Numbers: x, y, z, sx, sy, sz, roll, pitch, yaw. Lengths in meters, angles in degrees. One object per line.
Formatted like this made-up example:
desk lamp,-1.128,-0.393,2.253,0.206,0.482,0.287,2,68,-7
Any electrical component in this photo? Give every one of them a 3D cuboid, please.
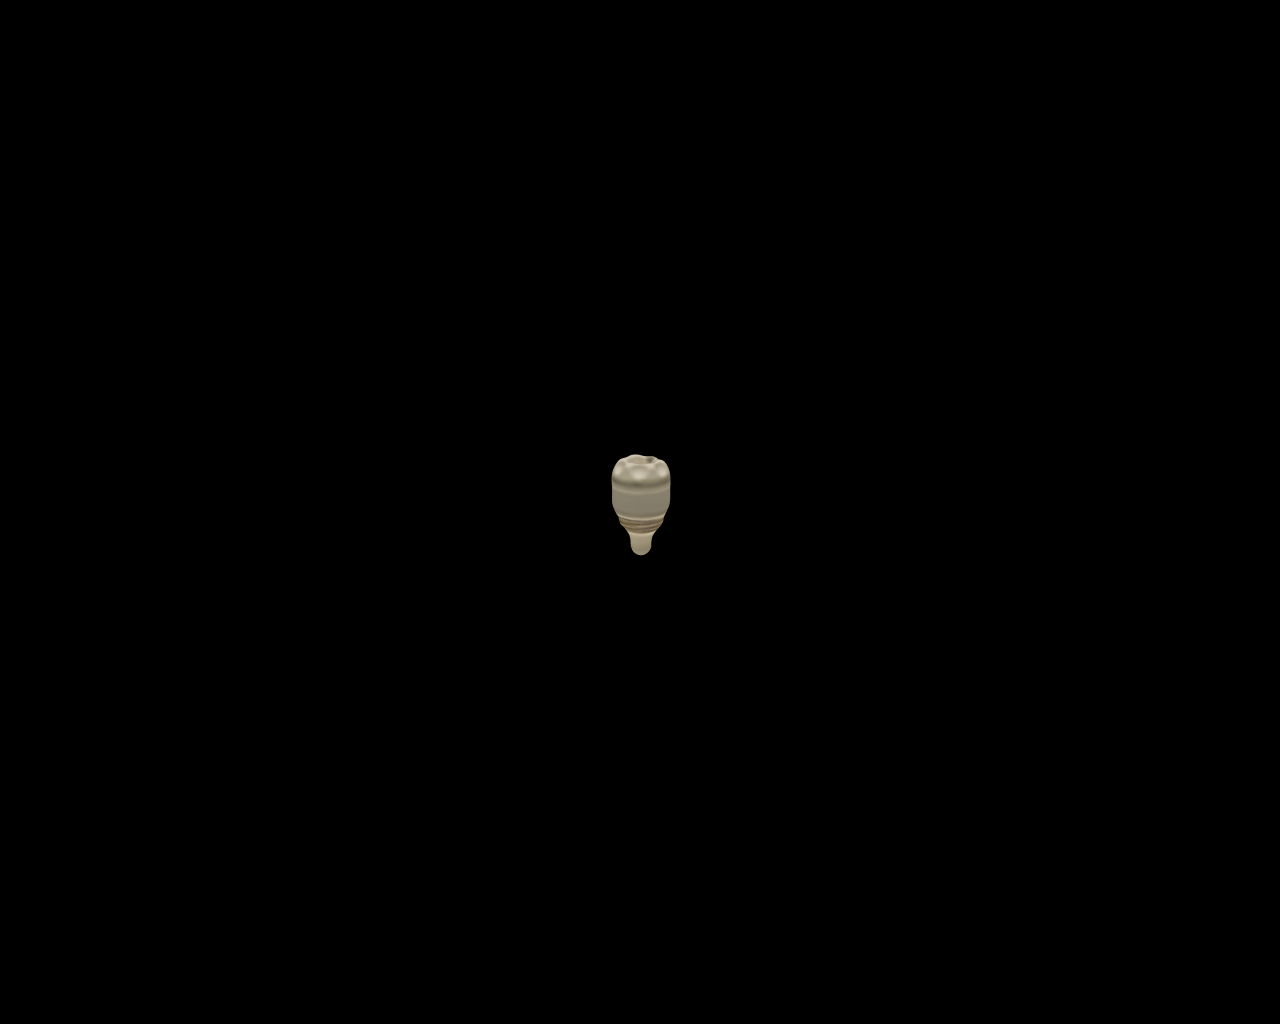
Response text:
electrical component,0.001,-0.003,0.650,0.035,0.061,0.035,0,18,0
